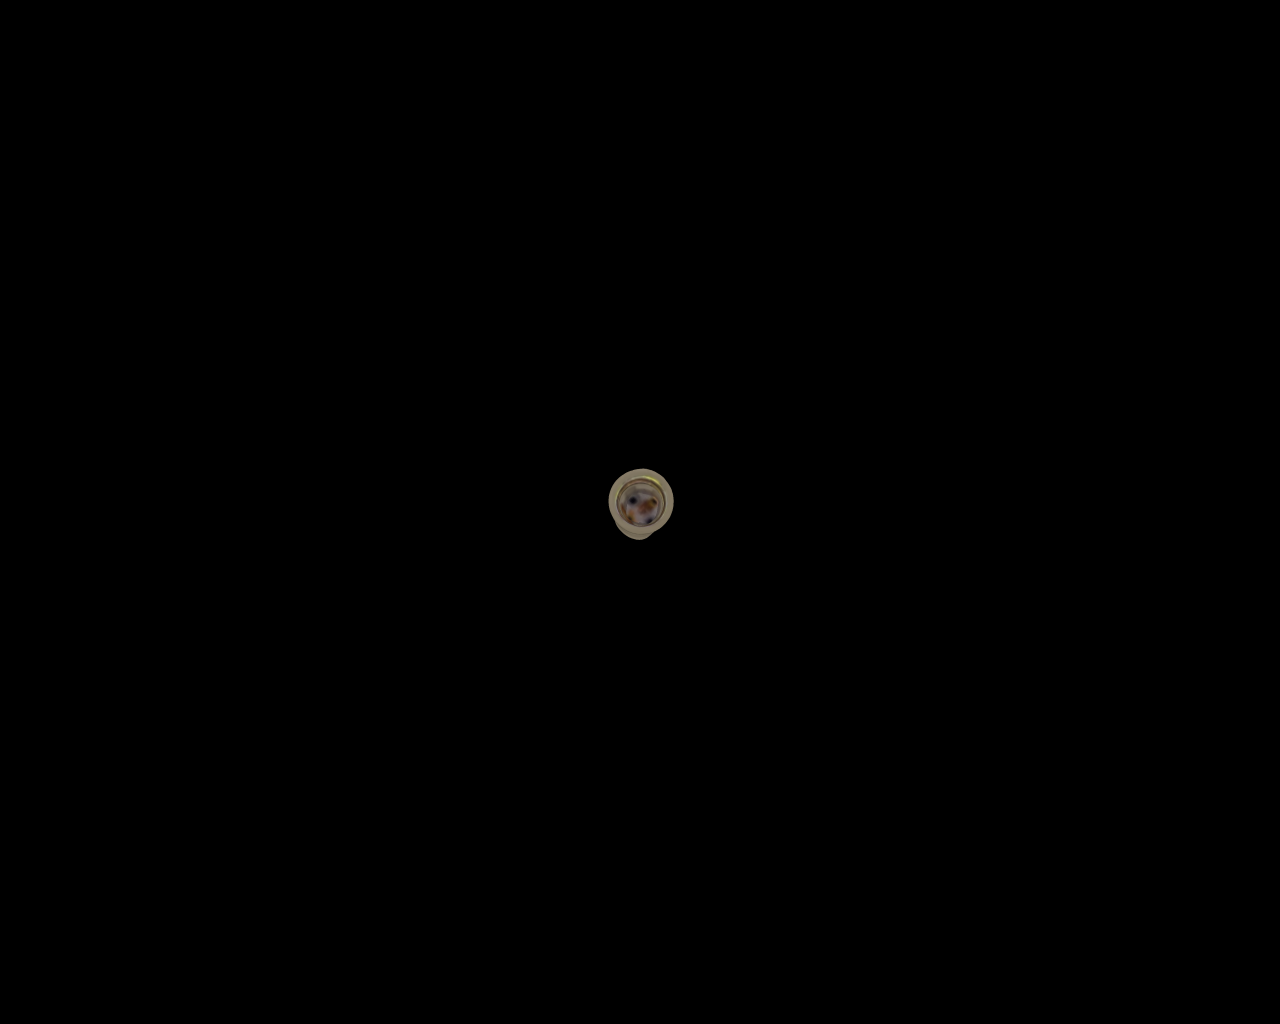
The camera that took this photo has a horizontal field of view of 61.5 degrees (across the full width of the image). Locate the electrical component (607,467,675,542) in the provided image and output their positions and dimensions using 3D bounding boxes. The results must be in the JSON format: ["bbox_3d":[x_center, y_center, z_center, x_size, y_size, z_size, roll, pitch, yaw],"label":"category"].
[{"bbox_3d":[0.001,-0.003,0.650,0.040,0.040,0.046,0,-12,0],"label":"electrical component"}]
